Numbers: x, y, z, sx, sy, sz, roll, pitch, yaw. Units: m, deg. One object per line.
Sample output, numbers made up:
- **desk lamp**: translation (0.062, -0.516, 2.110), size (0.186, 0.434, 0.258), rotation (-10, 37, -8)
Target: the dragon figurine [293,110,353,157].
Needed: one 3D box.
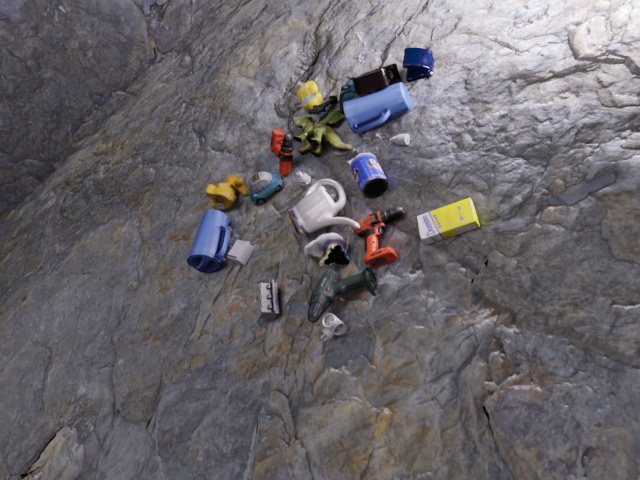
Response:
- **dragon figurine**: translation (0.030, -0.453, 2.089), size (0.412, 0.120, 0.246), rotation (15, 61, 40)

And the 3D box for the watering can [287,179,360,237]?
- **watering can**: translation (0.006, -0.092, 1.824), size (0.223, 0.102, 0.355), rotation (-37, 38, 9)

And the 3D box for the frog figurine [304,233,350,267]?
- **frog figurine**: translation (0.014, 0.022, 1.741), size (0.138, 0.120, 0.161), rotation (-21, 30, -22)
